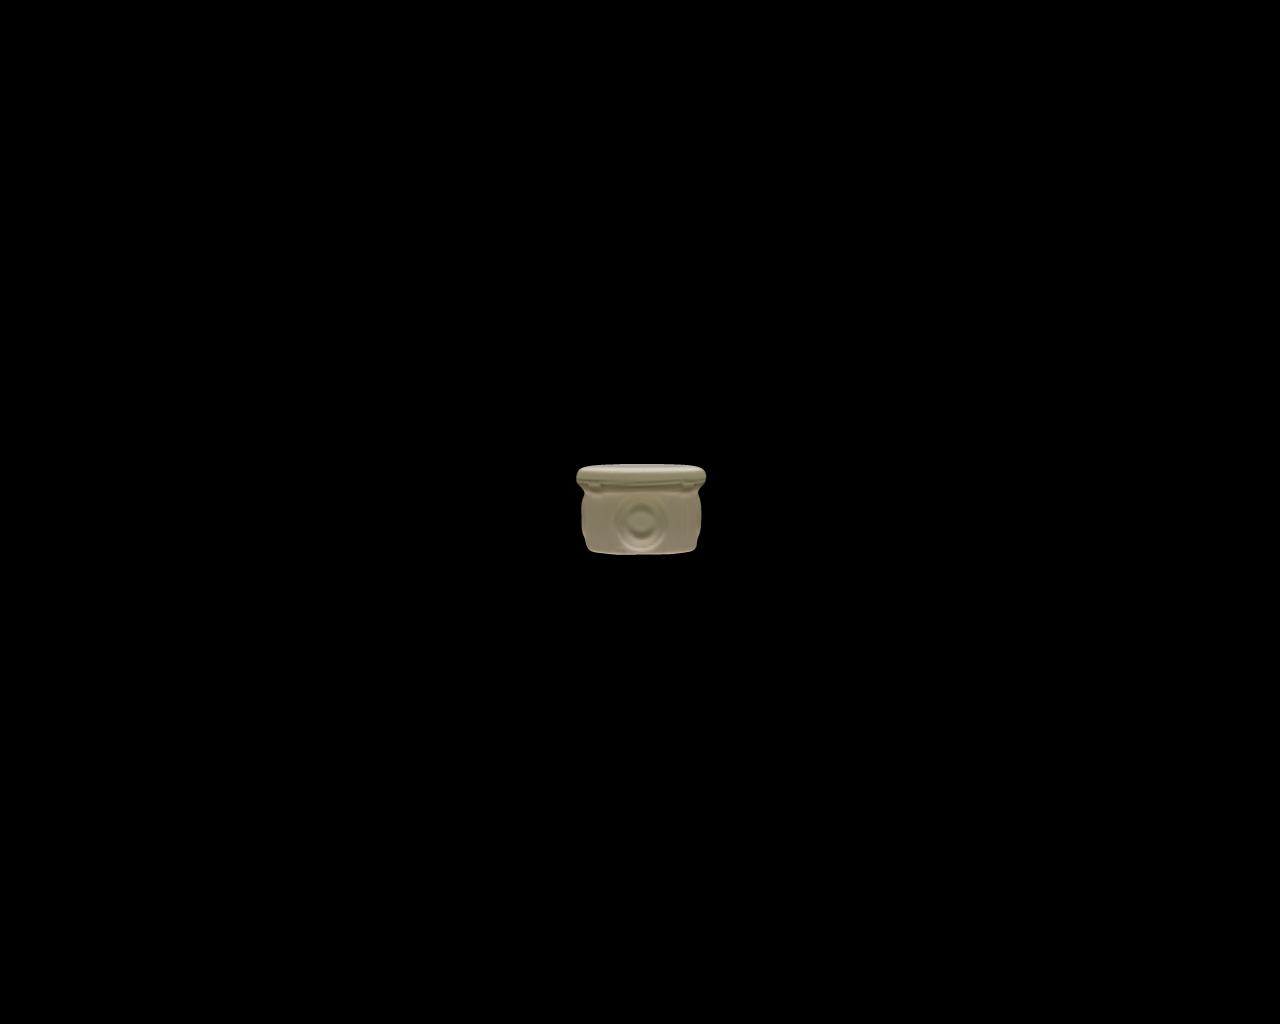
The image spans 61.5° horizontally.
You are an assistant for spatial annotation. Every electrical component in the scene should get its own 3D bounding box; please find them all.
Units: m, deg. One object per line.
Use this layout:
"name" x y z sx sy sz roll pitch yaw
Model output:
"electrical component" 0.001 -0.003 0.650 0.080 0.051 0.080 0 5 0
